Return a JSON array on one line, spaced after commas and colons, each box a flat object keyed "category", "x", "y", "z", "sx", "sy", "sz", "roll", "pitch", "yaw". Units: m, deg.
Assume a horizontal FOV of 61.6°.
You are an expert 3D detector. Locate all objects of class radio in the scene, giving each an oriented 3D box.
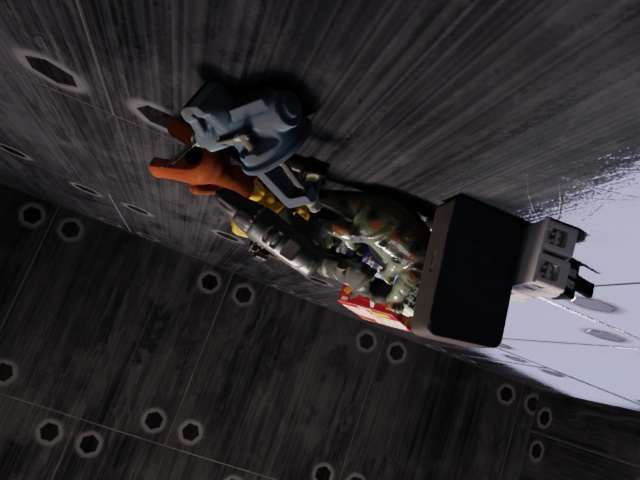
[{"category": "radio", "x": 0.240, "y": 0.056, "z": 0.872, "sx": 0.131, "sy": 0.229, "sz": 0.073, "roll": 17, "pitch": 169, "yaw": -10}]

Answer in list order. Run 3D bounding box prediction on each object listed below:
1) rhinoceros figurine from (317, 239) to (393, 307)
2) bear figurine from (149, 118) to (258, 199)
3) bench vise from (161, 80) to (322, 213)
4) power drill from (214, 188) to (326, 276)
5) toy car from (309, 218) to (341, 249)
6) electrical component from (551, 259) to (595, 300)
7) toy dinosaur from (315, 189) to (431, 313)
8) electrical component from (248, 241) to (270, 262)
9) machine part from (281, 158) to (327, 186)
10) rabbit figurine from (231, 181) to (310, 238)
[{"category": "rhinoceros figurine", "x": 0.065, "y": 0.073, "z": 1.117, "sx": 0.191, "sy": 0.073, "sz": 0.111, "roll": 25, "pitch": 141, "yaw": 33}, {"category": "bear figurine", "x": -0.207, "y": -0.132, "z": 1.025, "sx": 0.132, "sy": 0.120, "sz": 0.195, "roll": 19, "pitch": 173, "yaw": 19}, {"category": "bench vise", "x": -0.087, "y": -0.126, "z": 0.795, "sx": 0.224, "sy": 0.129, "sz": 0.240, "roll": -15, "pitch": 129, "yaw": 35}, {"category": "power drill", "x": -0.082, "y": -0.027, "z": 1.041, "sx": 0.232, "sy": 0.086, "sz": 0.207, "roll": 37, "pitch": -176, "yaw": 6}, {"category": "toy car", "x": -0.003, "y": -0.004, "z": 1.267, "sx": 0.109, "sy": 0.103, "sz": 0.162, "roll": 69, "pitch": 165, "yaw": -16}, {"category": "electrical component", "x": 0.440, "y": 0.070, "z": 0.977, "sx": 0.119, "sy": 0.075, "sz": 0.048, "roll": 22, "pitch": 165, "yaw": -23}, {"category": "toy dinosaur", "x": 0.132, "y": -0.011, "z": 0.985, "sx": 0.404, "sy": 0.192, "sz": 0.131, "roll": 39, "pitch": -154, "yaw": -10}, {"category": "electrical component", "x": -0.135, "y": -0.012, "z": 1.377, "sx": 0.058, "sy": 0.134, "sz": 0.115, "roll": 23, "pitch": 169, "yaw": -12}, {"category": "machine part", "x": -0.055, "y": -0.132, "z": 0.963, "sx": 0.139, "sy": 0.039, "sz": 0.084, "roll": 18, "pitch": 176, "yaw": 1}, {"category": "rabbit figurine", "x": -0.112, "y": -0.057, "z": 1.209, "sx": 0.173, "sy": 0.122, "sz": 0.162, "roll": 3, "pitch": 173, "yaw": -10}]
